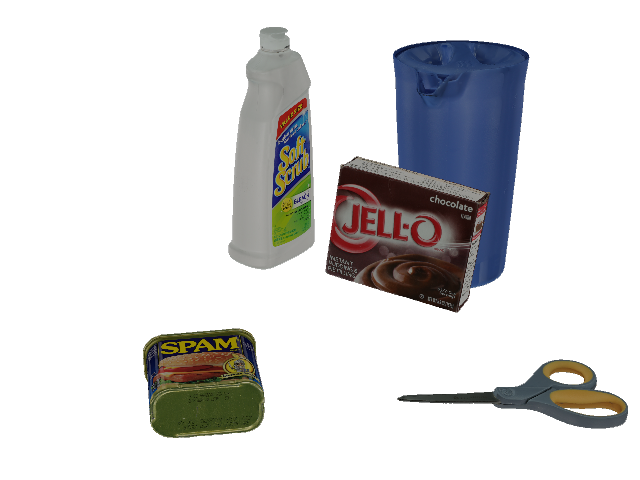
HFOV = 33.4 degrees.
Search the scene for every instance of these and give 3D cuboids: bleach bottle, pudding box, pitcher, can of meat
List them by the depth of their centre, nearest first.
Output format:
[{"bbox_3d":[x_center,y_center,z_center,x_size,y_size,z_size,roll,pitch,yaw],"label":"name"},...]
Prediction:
[{"bbox_3d":[0.065,-0.006,0.809,0.114,0.090,0.039,15,25,18],"label":"pudding box"},{"bbox_3d":[-0.101,0.124,0.926,0.102,0.057,0.084,-4,27,-9],"label":"can of meat"},{"bbox_3d":[0.146,-0.082,1.103,0.149,0.243,0.145,-8,24,-15],"label":"pitcher"},{"bbox_3d":[-0.053,-0.101,1.151,0.068,0.251,0.102,20,32,36],"label":"bleach bottle"}]

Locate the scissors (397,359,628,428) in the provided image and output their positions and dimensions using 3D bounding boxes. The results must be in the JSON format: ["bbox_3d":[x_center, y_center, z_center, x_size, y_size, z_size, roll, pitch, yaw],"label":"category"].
[{"bbox_3d":[0.167,0.128,0.938,0.201,0.016,0.096,9,27,0],"label":"scissors"}]
